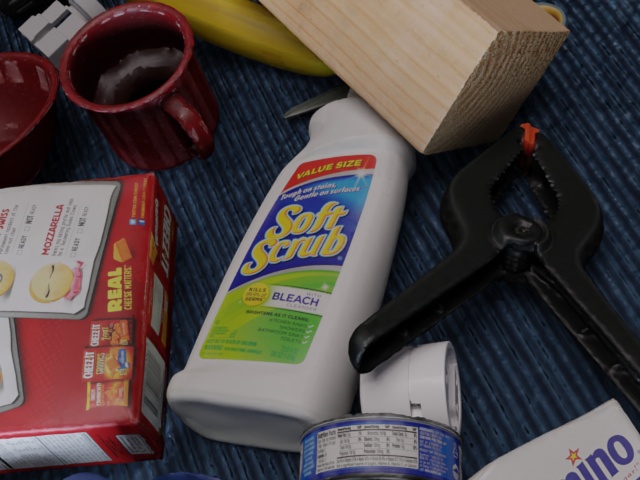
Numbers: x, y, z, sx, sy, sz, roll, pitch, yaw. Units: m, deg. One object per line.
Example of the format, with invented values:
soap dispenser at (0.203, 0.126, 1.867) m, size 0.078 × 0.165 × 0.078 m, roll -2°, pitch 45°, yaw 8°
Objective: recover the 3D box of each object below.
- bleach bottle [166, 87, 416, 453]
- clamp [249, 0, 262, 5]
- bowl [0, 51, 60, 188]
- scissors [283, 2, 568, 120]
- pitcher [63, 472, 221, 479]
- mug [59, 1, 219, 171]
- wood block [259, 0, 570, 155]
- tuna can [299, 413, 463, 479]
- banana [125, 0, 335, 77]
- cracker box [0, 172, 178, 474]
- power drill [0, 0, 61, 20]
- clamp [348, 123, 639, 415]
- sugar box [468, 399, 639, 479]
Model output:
bleach bottle at (-0.004, 0.001, 0.651) m, size 0.103 × 0.068 × 0.250 m, roll 3°, pitch 57°, yaw 23°
clamp at (-0.044, -0.245, 0.821) m, size 0.120 × 0.039 × 0.172 m, roll -36°, pitch 60°, yaw -4°
bowl at (-0.245, -0.063, 0.740) m, size 0.162 × 0.055 × 0.162 m, roll -13°, pitch 40°, yaw 11°
scissors at (0.068, -0.141, 0.744) m, size 0.202 × 0.016 × 0.096 m, roll -11°, pitch 56°, yaw 8°
pitcher at (-0.027, 0.200, 0.507) m, size 0.243 × 0.145 × 0.149 m, roll 13°, pitch 76°, yaw 17°
mug at (-0.110, -0.095, 0.723) m, size 0.093 × 0.081 × 0.117 m, roll -44°, pitch 59°, yaw -13°
wood block at (0.041, -0.156, 0.675) m, size 0.206 × 0.090 × 0.090 m, roll 46°, pitch 35°, yaw 23°
tuna can at (0.031, 0.120, 0.554) m, size 0.086 × 0.086 × 0.033 m, roll -4°, pitch 60°, yaw 12°
banana at (-0.061, -0.155, 0.741) m, size 0.198 × 0.069 × 0.037 m, roll 20°, pitch 82°, yaw 4°
cracker box at (-0.196, 0.053, 0.631) m, size 0.214 × 0.072 × 0.164 m, roll -6°, pitch 58°, yaw 6°
power drill at (-0.200, -0.280, 0.867) m, size 0.184 × 0.057 × 0.188 m, roll -31°, pitch 56°, yaw 8°
clamp at (0.101, 0.009, 0.600) m, size 0.164 × 0.036 × 0.210 m, roll 5°, pitch 45°, yaw 1°
sugar box at (0.152, 0.173, 0.515) m, size 0.093 × 0.048 × 0.176 m, roll -28°, pitch 58°, yaw -3°
